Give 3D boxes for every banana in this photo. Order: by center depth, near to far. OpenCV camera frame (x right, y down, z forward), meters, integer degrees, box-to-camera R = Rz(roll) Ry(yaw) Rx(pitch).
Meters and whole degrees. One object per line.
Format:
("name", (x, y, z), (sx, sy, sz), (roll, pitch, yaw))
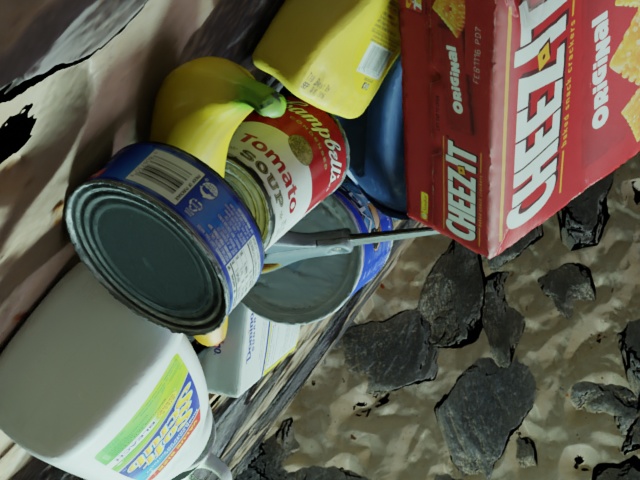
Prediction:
("banana", (-0.057, -0.022, 0.500), (0.037, 0.070, 0.198), (-14, 150, -20))

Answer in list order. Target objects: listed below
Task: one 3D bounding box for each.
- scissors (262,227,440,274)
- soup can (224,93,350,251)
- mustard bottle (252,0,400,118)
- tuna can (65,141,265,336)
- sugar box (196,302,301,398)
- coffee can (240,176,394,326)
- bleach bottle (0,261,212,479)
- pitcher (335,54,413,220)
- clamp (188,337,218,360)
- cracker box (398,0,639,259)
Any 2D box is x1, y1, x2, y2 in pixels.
("scissors", (-0.003, -0.003, 0.664), (0.096, 0.202, 0.016), (34, 47, -64))
("soup can", (-0.034, -0.035, 0.593), (0.069, 0.068, 0.102), (-59, 171, 34))
("mustard bottle", (0.043, -0.158, 0.557), (0.192, 0.058, 0.096), (-56, 159, 13))
("tuna can", (-0.067, 0.000, 0.466), (0.033, 0.086, 0.086), (-51, 172, -36))
("sugar box", (-0.056, 0.064, 0.893), (0.176, 0.048, 0.093), (-19, 117, -74))
("coffee can", (-0.005, 0.001, 0.805), (0.103, 0.103, 0.140), (-56, 173, 13))
("bleach bottle", (-0.103, 0.093, 0.615), (0.102, 0.068, 0.251), (-51, 165, -11))
("pitcher", (0.133, -0.114, 0.719), (0.242, 0.145, 0.149), (-20, -163, -33))
("clamp", (-0.105, 0.065, 0.722), (0.120, 0.039, 0.171), (-52, 172, 22))
("cracker box", (0.141, -0.112, 0.584), (0.213, 0.072, 0.164), (-33, 136, -29))
